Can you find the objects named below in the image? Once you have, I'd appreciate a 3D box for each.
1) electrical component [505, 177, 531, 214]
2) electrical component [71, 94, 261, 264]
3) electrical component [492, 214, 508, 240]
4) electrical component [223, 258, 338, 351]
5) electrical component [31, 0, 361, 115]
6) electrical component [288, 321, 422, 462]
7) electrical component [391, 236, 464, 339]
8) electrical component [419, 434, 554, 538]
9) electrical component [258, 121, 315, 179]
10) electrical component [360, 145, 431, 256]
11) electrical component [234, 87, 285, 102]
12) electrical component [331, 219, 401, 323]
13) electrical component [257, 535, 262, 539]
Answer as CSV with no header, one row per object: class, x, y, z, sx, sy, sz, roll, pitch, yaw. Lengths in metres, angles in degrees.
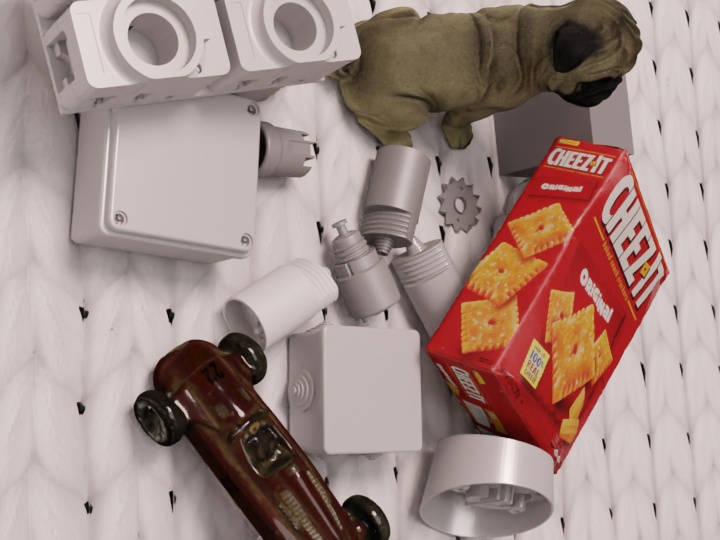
electrical component,0.160,-0.048,0.928,0.062,0.048,0.048,35,63,-36
electrical component,-0.124,-0.065,0.698,0.109,0.056,0.108,9,77,-37
electrical component,0.126,-0.013,0.895,0.045,0.045,0.055,31,65,-31
electrical component,-0.051,0.020,0.751,0.081,0.043,0.043,-34,104,-37
electrical component,-0.097,-0.164,0.655,0.186,0.060,0.105,-14,90,-34
electrical component,-0.004,0.087,0.774,0.100,0.048,0.099,6,79,-38
electrical component,0.057,0.011,0.838,0.043,0.043,0.081,-37,106,-36
electrical component,0.098,0.164,0.815,0.099,0.099,0.064,28,60,-32
electrical component,-0.060,-0.084,0.763,0.046,0.040,0.040,1,82,-45
electrical component,0.025,-0.049,0.822,0.043,0.043,0.081,26,68,-33
electrical component,-0.073,-0.139,0.760,0.078,0.040,0.040,-18,94,-39
electrical component,0.000,0.000,0.796,0.040,0.040,0.078,-32,102,-37
electrical component,-0.053,0.203,0.717,0.066,0.048,0.055,27,62,-6
